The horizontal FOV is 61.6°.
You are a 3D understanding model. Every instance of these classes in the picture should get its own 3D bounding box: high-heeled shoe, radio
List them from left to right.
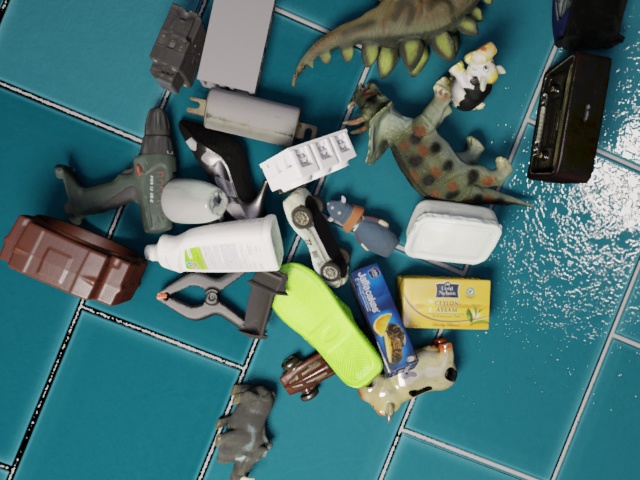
[{"bbox_3d":[-0.189,-0.109,1.015,0.249,0.086,0.145,39,125,16],"label":"high-heeled shoe"},{"bbox_3d":[0.464,-0.221,1.012,0.073,0.131,0.229,11,91,-4],"label":"radio"}]

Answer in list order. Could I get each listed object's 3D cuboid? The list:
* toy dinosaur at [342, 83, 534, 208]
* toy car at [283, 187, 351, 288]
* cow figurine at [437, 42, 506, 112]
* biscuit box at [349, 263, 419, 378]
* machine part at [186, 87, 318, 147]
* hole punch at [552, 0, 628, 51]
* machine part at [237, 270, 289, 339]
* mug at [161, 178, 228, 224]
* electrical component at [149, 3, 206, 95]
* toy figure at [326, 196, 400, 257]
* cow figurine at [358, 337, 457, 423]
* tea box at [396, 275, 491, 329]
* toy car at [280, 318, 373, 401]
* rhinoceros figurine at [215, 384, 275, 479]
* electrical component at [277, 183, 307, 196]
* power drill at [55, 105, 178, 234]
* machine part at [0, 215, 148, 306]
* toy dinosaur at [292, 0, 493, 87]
[{"bbox_3d":[0.217,-0.145,1.009,0.192,0.131,0.404,-43,98,10],"label":"toy dinosaur"},{"bbox_3d":[-0.002,-0.003,0.997,0.056,0.073,0.201,-18,109,29],"label":"toy car"},{"bbox_3d":[0.283,-0.289,0.980,0.068,0.167,0.098,-36,92,-8],"label":"cow figurine"},{"bbox_3d":[0.115,0.146,0.993,0.059,0.062,0.203,-20,68,-4],"label":"biscuit box"},{"bbox_3d":[-0.124,-0.227,0.996,0.243,0.079,0.079,12,90,-4],"label":"machine part"},{"bbox_3d":[0.515,-0.433,1.044,0.142,0.092,0.115,-6,122,-7],"label":"hole punch"},{"bbox_3d":[-0.105,0.116,0.986,0.084,0.039,0.138,22,97,28],"label":"machine part"},{"bbox_3d":[-0.213,-0.060,0.963,0.109,0.107,0.081,54,53,-40],"label":"mug"},{"bbox_3d":[-0.253,-0.334,0.965,0.058,0.115,0.134,22,90,0],"label":"electrical component"},{"bbox_3d":[0.079,-0.027,1.026,0.154,0.058,0.064,37,82,1],"label":"toy figure"},{"bbox_3d":[0.167,0.268,1.029,0.195,0.085,0.127,-12,86,-5],"label":"cow figurine"},{"bbox_3d":[0.235,0.119,1.035,0.170,0.068,0.098,0,92,-3],"label":"tea box"},{"bbox_3d":[0.019,0.232,1.030,0.202,0.053,0.089,-29,96,-4],"label":"toy car"},{"bbox_3d":[-0.141,0.364,1.015,0.112,0.073,0.190,17,88,-15],"label":"rhinoceros figurine"},{"bbox_3d":[-0.060,-0.112,1.031,0.063,0.021,0.094,-18,93,-3],"label":"electrical component"},{"bbox_3d":[-0.365,-0.119,0.986,0.207,0.086,0.231,-10,95,-11],"label":"power drill"},{"bbox_3d":[-0.410,0.031,0.918,0.201,0.201,0.087,24,86,-4],"label":"machine part"},{"bbox_3d":[0.160,-0.409,1.002,0.472,0.105,0.198,-14,96,1],"label":"toy dinosaur"}]
